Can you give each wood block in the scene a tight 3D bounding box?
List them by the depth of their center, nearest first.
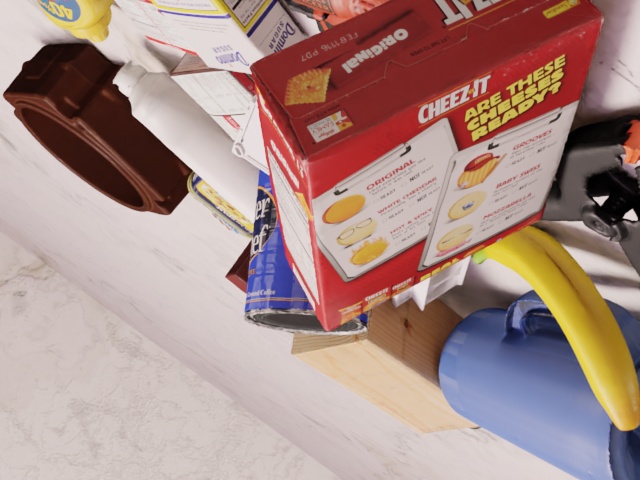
[{"bbox_3d":[0.077,0.103,1.016,0.090,0.090,0.205,-15,142,37],"label":"wood block"}]

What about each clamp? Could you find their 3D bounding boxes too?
[{"bbox_3d":[0.178,-0.024,0.676,0.165,0.036,0.210,32,164,24],"label":"clamp"}]

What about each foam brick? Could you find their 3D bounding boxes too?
[{"bbox_3d":[-0.065,0.028,1.250,0.053,0.078,0.051,39,162,-11],"label":"foam brick"}]

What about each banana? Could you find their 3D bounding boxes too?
[{"bbox_3d":[0.178,0.047,0.779,0.070,0.037,0.198,87,157,-45],"label":"banana"}]

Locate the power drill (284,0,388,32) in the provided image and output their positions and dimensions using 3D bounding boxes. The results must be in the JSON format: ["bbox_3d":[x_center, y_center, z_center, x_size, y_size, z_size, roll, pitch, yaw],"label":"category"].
[{"bbox_3d":[0.008,-0.131,0.684,0.185,0.057,0.187,29,164,32],"label":"power drill"}]

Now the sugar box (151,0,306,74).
[{"bbox_3d":[-0.093,-0.191,0.749,0.093,0.048,0.176,19,160,47],"label":"sugar box"}]

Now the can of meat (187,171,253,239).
[{"bbox_3d":[-0.077,-0.052,1.087,0.102,0.057,0.084,38,162,-9],"label":"can of meat"}]

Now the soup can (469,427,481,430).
[{"bbox_3d":[0.148,0.170,1.230,0.102,0.068,0.068,19,157,45],"label":"soup can"}]

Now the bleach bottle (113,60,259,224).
[{"bbox_3d":[-0.086,-0.077,0.988,0.251,0.068,0.102,38,-167,-2],"label":"bleach bottle"}]

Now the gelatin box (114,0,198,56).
[{"bbox_3d":[-0.129,-0.190,0.849,0.073,0.030,0.089,23,163,37],"label":"gelatin box"}]

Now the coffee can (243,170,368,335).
[{"bbox_3d":[-0.006,0.001,0.879,0.103,0.140,0.103,5,167,1],"label":"coffee can"}]

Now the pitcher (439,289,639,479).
[{"bbox_3d":[0.205,0.119,0.887,0.144,0.149,0.243,15,180,-30],"label":"pitcher"}]

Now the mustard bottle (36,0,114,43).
[{"bbox_3d":[-0.219,-0.228,0.876,0.096,0.058,0.191,29,163,27],"label":"mustard bottle"}]

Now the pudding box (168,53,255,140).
[{"bbox_3d":[-0.065,-0.124,0.892,0.090,0.039,0.114,45,160,-28],"label":"pudding box"}]

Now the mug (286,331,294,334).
[{"bbox_3d":[0.006,0.072,1.205,0.082,0.093,0.117,4,134,53],"label":"mug"}]

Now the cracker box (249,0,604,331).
[{"bbox_3d":[0.055,-0.049,0.598,0.072,0.164,0.214,59,170,25],"label":"cracker box"}]
